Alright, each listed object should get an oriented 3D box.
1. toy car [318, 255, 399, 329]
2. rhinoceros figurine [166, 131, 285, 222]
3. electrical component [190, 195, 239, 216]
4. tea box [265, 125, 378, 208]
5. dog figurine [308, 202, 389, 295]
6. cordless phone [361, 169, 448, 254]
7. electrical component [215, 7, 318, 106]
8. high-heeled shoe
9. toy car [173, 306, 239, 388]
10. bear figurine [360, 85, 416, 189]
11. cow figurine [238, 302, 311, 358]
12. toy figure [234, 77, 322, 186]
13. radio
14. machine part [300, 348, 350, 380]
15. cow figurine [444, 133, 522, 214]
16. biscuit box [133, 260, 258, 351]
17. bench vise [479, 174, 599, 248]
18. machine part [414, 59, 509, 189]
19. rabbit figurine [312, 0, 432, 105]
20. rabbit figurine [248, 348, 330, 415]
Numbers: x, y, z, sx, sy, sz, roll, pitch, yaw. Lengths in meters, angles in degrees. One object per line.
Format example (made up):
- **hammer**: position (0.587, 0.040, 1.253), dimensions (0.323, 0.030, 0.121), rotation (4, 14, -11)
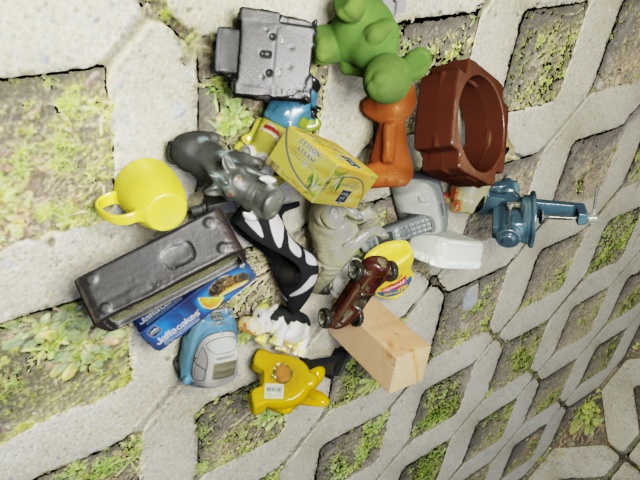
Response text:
- **toy car**: position (0.068, 0.105, 0.980), dimensions (0.089, 0.053, 0.202), rotation (2, 134, -33)
- **rhinoceros figurine**: position (-0.125, -0.092, 0.736), dimensions (0.073, 0.190, 0.112), rotation (-59, 160, 7)
- **electrical component**: position (-0.152, -0.060, 0.818), dimensions (0.094, 0.063, 0.021), rotation (-15, 121, -8)
- **tea box**: position (0.008, -0.103, 0.794), dimensions (0.068, 0.098, 0.169), rotation (-54, 162, 15)
- **dog figurine**: position (0.000, 0.000, 0.956), dimensions (0.172, 0.121, 0.190), rotation (40, 106, -20)
- **cordless phone**: position (0.152, -0.053, 1.054), dimensions (0.184, 0.089, 0.146), rotation (-23, 132, 0)
- **electrical component**: position (-0.074, -0.245, 0.725), dimensions (0.134, 0.058, 0.114), rotation (3, 97, -11)
- **high-heeled shoe**: position (-0.081, 0.041, 0.899), dimensions (0.145, 0.086, 0.248), rotation (-25, 123, -42)
- **toy car**: position (-0.184, 0.200, 0.936), dimensions (0.109, 0.103, 0.161), rotation (-3, 121, -37)
- **bear figurine**: position (0.099, -0.185, 0.911), dimensions (0.132, 0.120, 0.195), rotation (-4, 97, 12)
- **cow figurine**: position (-0.079, 0.154, 1.004), dimensions (0.167, 0.068, 0.098), rotation (39, 64, -47)
- **toy figure**: position (-0.054, -0.163, 0.816), dimensions (0.089, 0.082, 0.180), rotation (22, 100, -44)
- **radio**: position (-0.221, 0.044, 0.771), dimensions (0.230, 0.073, 0.131), rotation (-29, 174, -13)
- **machine part**: position (0.010, 0.272, 1.175), dimensions (0.139, 0.039, 0.084), rotation (12, 115, -43)
- **cow figurine**: position (0.340, -0.146, 1.125), dimensions (0.127, 0.086, 0.194), rotation (9, 109, -34)
- **biscuit box**: position (-0.205, 0.091, 0.876), dimensions (0.203, 0.063, 0.059), rotation (-38, 133, -12)
- **bench vise**: position (0.463, -0.064, 1.158), dimensions (0.224, 0.241, 0.128), rotation (-61, 149, -56)
- **machine part**: position (0.257, -0.204, 0.972), dimensions (0.201, 0.087, 0.201), rotation (12, 83, -45)
- **rabbit figurine**: position (0.081, -0.254, 0.778), dimensions (0.159, 0.170, 0.121), rotation (9, 141, -41)
- **rabbit figurine**: position (-0.066, 0.293, 1.080), dimensions (0.162, 0.122, 0.173), rotation (-4, 146, -11)
